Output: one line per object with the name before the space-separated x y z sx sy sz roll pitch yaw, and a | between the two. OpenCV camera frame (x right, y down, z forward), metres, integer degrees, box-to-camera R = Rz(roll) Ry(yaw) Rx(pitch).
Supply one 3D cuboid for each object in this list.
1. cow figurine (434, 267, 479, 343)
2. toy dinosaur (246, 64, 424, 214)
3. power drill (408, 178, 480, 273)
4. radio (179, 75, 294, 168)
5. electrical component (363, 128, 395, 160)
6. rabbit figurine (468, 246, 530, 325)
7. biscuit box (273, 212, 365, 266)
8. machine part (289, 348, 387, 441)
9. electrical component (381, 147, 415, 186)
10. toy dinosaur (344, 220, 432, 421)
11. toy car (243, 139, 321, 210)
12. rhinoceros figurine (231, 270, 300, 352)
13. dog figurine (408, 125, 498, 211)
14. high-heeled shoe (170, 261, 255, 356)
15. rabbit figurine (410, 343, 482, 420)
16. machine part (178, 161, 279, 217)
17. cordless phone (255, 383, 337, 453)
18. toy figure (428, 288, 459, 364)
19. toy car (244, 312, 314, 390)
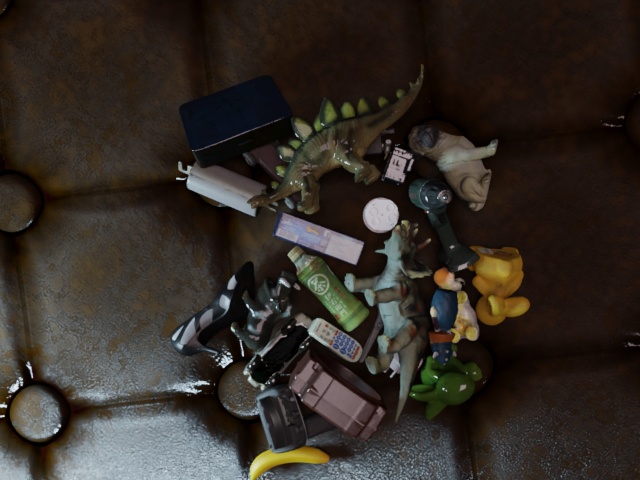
cow figurine | 0.306 0.141 1.194 0.068 0.098 0.167 -19 78 24
toy dinosaur | 0.045 -0.203 1.144 0.471 0.105 0.198 -29 82 0
power drill | 0.258 -0.036 1.132 0.086 0.232 0.207 -33 107 3
radio | -0.184 -0.262 1.176 0.230 0.073 0.131 -22 69 -8
electrical component | 0.117 -0.218 1.211 0.102 0.045 0.078 4 93 2
rabbit figurine | 0.390 0.111 1.170 0.122 0.162 0.173 3 109 -11
biscuit box | -0.002 -0.004 1.210 0.203 0.063 0.059 20 92 2
machine part | 0.038 0.321 1.144 0.201 0.201 0.087 35 90 1
electrical component | 0.171 -0.161 1.174 0.048 0.119 0.074 19 94 1
toy dinosaur | 0.178 0.160 1.157 0.192 0.131 0.404 -14 95 -25
toy car | -0.088 -0.156 1.214 0.202 0.053 0.089 45 77 1
rhinoceros figurine | -0.116 0.151 1.189 0.112 0.073 0.190 25 85 29
dog figurine | 0.283 -0.161 1.192 0.191 0.121 0.172 9 88 15
high-heeled shoe | -0.246 0.152 1.230 0.145 0.086 0.248 14 73 30
rabbit figurine | 0.267 0.301 1.152 0.159 0.170 0.121 -37 89 1
machine part | -0.207 -0.117 1.207 0.243 0.079 0.079 22 92 1
cordless phone | -0.042 0.387 1.217 0.184 0.088 0.146 -16 76 -14
toy figure | 0.260 0.181 1.129 0.064 0.058 0.154 6 92 4
toy car | -0.088 0.253 1.221 0.073 0.056 0.201 43 93 -6
